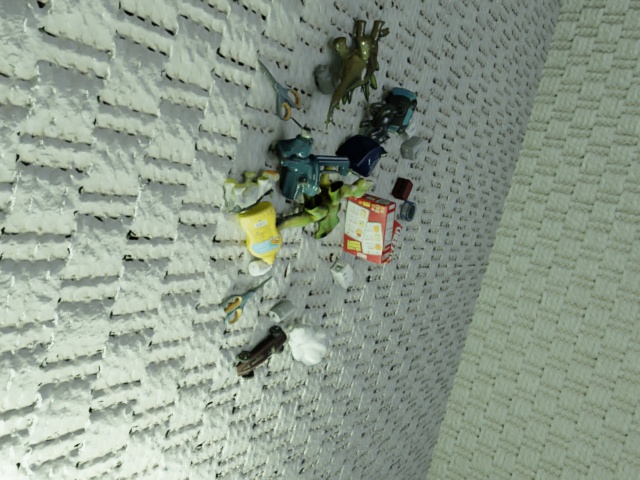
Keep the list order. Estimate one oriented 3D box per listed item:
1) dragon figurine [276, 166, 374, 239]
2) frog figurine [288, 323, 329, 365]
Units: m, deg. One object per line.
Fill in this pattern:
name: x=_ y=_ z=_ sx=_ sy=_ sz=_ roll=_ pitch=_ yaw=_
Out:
dragon figurine: x=0.005 y=-0.080 z=1.585 sx=0.414 sy=0.124 sz=0.237 roll=-41 pitch=145 yaw=-15
frog figurine: x=-0.036 y=0.331 z=1.691 sx=0.138 sy=0.124 sz=0.155 roll=-32 pitch=146 yaw=-19
